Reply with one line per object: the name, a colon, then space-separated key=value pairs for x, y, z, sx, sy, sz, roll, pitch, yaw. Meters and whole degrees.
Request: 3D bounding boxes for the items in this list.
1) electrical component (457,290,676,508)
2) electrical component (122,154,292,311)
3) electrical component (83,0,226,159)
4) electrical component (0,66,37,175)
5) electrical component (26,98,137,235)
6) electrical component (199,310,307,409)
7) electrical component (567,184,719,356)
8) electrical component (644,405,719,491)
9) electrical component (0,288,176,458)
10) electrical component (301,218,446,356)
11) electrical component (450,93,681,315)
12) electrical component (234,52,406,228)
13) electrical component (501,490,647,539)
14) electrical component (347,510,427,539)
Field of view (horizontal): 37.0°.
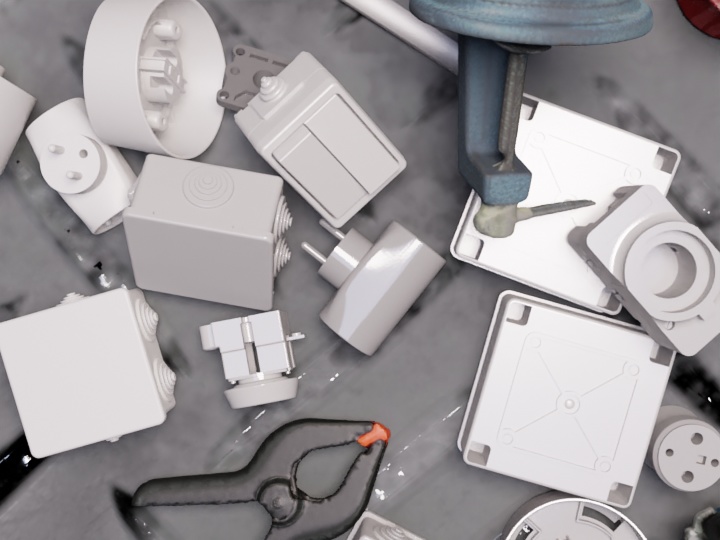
electrical component: x=0.127 y=0.079 z=0.672 sx=0.109 sy=0.056 sz=0.108 roll=16 pitch=94 yaw=2
electrical component: x=-0.092 y=-0.023 z=0.659 sx=0.100 sy=0.099 sz=0.048 roll=10 pitch=60 yaw=1
electrical component: x=-0.126 y=-0.119 z=0.657 sx=0.064 sy=0.099 sz=0.099 roll=6 pitch=93 yaw=9
electrical component: x=-0.252 y=-0.107 z=0.661 sx=0.099 sy=0.099 sz=0.064 roll=31 pitch=88 yaw=1
electrical component: x=-0.174 y=-0.065 z=0.668 sx=0.043 sy=0.079 sz=0.077 roll=-34 pitch=91 yaw=3
electrical component: x=-0.066 y=0.058 z=0.687 sx=0.066 sy=0.048 sz=0.055 roll=-11 pitch=85 yaw=3
electrical component: x=0.169 y=-0.001 z=0.608 sx=0.050 sy=0.055 sz=0.089 roll=-42 pitch=94 yaw=1
electrical component: x=0.200 y=0.111 z=0.670 sx=0.045 sy=0.055 sz=0.045 roll=0 pitch=93 yaw=3
electrical component: x=-0.173 y=0.063 z=0.690 sx=0.100 sy=0.048 sz=0.099 roll=-16 pitch=92 yaw=4
electrical component: x=0.000 y=0.000 z=0.680 sx=0.079 sy=0.044 sz=0.077 roll=38 pitch=94 yaw=1
electrical component: x=0.125 y=-0.040 z=0.666 sx=0.109 sy=0.056 sz=0.108 roll=21 pitch=94 yaw=2
electrical component: x=-0.026 y=-0.080 z=0.647 sx=0.062 sy=0.061 sz=0.096 roll=-42 pitch=129 yaw=4
electrical component: x=0.134 y=0.189 z=0.673 sx=0.099 sy=0.064 sz=0.099 roll=0 pitch=93 yaw=3
electrical component: x=0.021 y=0.217 z=0.688 sx=0.100 sy=0.048 sz=0.099 roll=27 pitch=94 yaw=1
